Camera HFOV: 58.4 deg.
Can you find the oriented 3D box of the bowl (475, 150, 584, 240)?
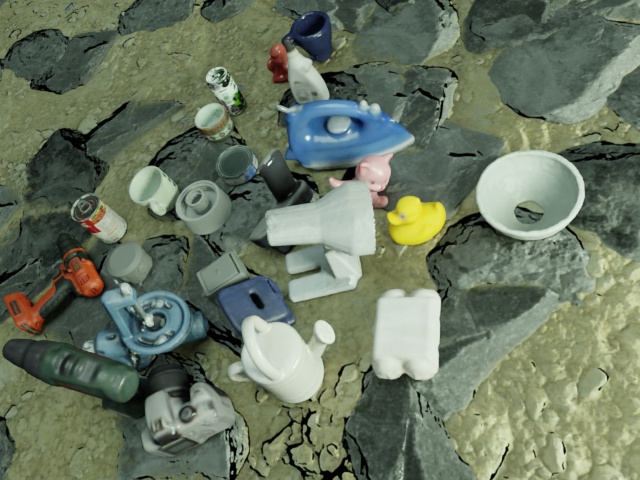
[{"bbox_3d":[0.344,-0.063,0.944,0.167,0.075,0.167,-9,58,15],"label":"bowl"}]

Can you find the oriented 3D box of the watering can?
[{"bbox_3d":[-0.063,0.173,0.883,0.173,0.194,0.100,-40,56,-5],"label":"watering can"}]

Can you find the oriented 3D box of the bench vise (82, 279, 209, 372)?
[{"bbox_3d":[-0.320,0.154,0.972,0.207,0.220,0.121,-36,55,-2],"label":"bench vise"}]

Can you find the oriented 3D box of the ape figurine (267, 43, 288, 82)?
[{"bbox_3d":[-0.086,-0.404,1.292,0.076,0.092,0.077,-38,55,-4],"label":"ape figurine"}]

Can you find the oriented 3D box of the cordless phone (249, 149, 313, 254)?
[{"bbox_3d":[-0.090,-0.073,1.042,0.093,0.185,0.148,25,72,30],"label":"cordless phone"}]

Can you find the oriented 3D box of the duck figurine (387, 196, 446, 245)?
[{"bbox_3d":[0.163,-0.045,0.993,0.104,0.086,0.077,-22,56,7],"label":"duck figurine"}]

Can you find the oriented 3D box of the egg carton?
[{"bbox_3d":[0.136,0.147,0.901,0.107,0.070,0.150,-3,60,19],"label":"egg carton"}]

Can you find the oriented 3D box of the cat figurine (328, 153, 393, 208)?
[{"bbox_3d":[0.078,-0.111,1.044,0.127,0.118,0.067,-12,58,14],"label":"cat figurine"}]

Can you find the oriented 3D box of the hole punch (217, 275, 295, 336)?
[{"bbox_3d":[-0.112,0.116,0.997,0.101,0.091,0.108,-37,55,-3],"label":"hole punch"}]

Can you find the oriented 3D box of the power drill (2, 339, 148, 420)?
[{"bbox_3d":[-0.380,0.232,0.956,0.228,0.209,0.076,6,63,23],"label":"power drill"}]

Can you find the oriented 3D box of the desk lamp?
[{"bbox_3d":[0.009,0.003,0.944,0.203,0.214,0.118,-16,57,11],"label":"desk lamp"}]

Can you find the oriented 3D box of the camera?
[{"bbox_3d":[-0.234,0.267,0.947,0.143,0.101,0.136,-27,55,3],"label":"camera"}]

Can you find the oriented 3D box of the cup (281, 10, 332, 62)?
[{"bbox_3d":[-0.021,-0.444,1.290,0.117,0.095,0.091,-25,56,5],"label":"cup"}]

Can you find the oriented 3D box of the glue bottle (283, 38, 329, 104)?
[{"bbox_3d":[-0.040,-0.352,1.195,0.078,0.173,0.037,8,64,24],"label":"glue bottle"}]

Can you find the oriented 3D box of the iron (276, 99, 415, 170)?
[{"bbox_3d":[0.044,-0.225,1.109,0.257,0.142,0.118,-3,60,19],"label":"iron"}]
